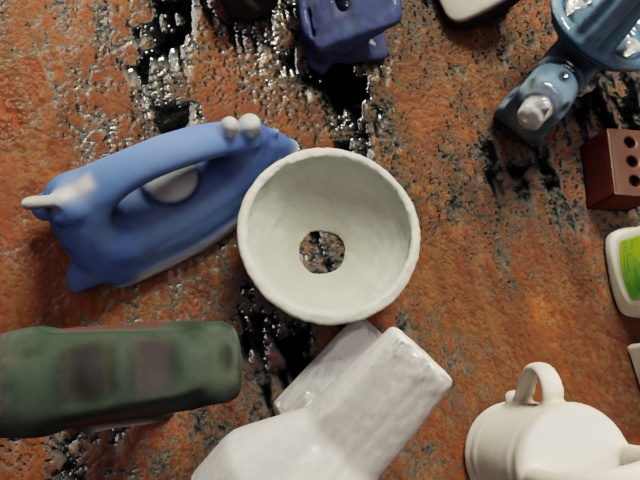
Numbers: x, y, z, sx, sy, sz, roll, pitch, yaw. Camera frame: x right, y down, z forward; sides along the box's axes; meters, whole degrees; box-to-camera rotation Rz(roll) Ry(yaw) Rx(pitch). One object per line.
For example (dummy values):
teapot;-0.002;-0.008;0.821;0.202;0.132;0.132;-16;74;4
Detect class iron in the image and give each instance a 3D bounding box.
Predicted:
iron;-0.127;-0.059;0.509;0.258;0.141;0.118;-28;80;-14

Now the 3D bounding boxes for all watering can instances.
watering can;0.202;0.189;0.460;0.101;0.194;0.173;-28;80;-14

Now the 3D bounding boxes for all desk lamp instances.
desk lamp;0.011;0.144;0.436;0.118;0.213;0.203;42;74;5

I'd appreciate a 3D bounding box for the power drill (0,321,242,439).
power drill;-0.173;0.106;0.423;0.230;0.208;0.075;-7;76;-9

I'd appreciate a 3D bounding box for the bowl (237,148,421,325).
bowl;0.005;0.002;0.546;0.167;0.074;0.167;2;75;-7

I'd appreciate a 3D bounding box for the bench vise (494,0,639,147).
bench vise;0.279;-0.192;0.560;0.121;0.219;0.207;22;73;-1

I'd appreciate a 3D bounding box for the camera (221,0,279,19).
camera;-0.097;-0.313;0.604;0.143;0.100;0.137;-7;76;-9

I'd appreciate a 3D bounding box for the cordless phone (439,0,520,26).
cordless phone;0.184;-0.336;0.604;0.094;0.185;0.147;-14;77;-11

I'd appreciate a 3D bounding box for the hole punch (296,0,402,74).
hole punch;0.027;-0.248;0.608;0.101;0.091;0.108;-10;76;-10
